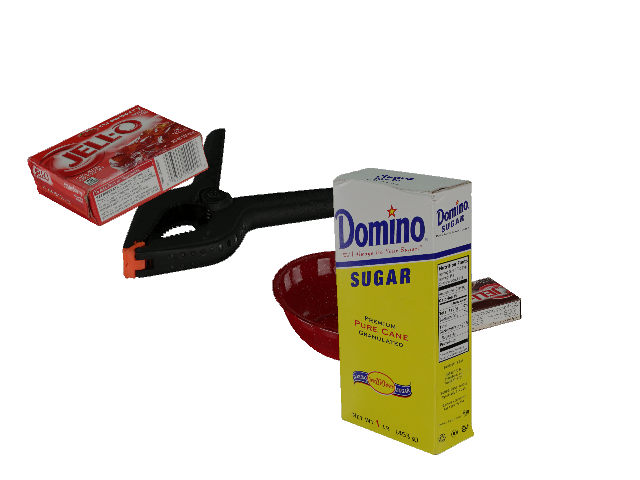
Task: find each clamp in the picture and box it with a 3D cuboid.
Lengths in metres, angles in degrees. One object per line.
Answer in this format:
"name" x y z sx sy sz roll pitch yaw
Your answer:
"clamp" -0.095 -0.031 0.909 0.165 0.036 0.209 31 44 33

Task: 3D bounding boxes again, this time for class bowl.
"bowl" 0.032 0.071 1.034 0.162 0.055 0.162 4 28 -2

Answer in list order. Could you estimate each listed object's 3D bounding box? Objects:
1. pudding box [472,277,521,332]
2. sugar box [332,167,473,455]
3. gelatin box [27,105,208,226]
"pudding box" 0.217 0.095 1.529 0.113 0.039 0.090 -15 22 -17
"sugar box" 0.054 0.044 0.711 0.048 0.176 0.094 -17 19 -40
"gelatin box" -0.129 -0.050 0.678 0.089 0.030 0.073 -31 39 -31
